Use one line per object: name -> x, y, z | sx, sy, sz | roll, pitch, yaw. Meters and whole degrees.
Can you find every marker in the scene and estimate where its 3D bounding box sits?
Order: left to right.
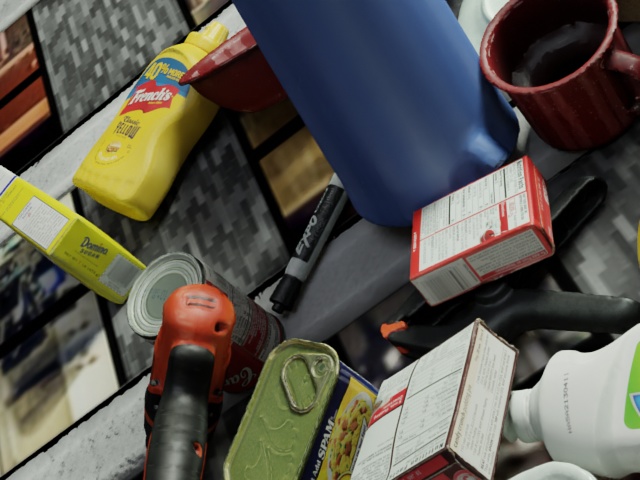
marker -> -0.005, 0.001, 0.801 | 0.020, 0.020, 0.121 | 14, 70, 42

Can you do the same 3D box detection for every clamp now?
clamp -> 0.120, 0.039, 0.665 | 0.172, 0.039, 0.120 | -34, 34, 17

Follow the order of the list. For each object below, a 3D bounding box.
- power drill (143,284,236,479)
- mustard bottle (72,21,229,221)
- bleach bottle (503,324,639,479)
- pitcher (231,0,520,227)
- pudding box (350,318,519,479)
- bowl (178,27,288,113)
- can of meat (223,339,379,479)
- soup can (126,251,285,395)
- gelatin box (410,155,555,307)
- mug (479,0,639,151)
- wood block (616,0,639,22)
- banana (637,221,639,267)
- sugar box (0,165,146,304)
power drill -> -0.093, 0.148, 0.660 | 0.057, 0.185, 0.187 | 7, 43, -6
mustard bottle -> -0.137, -0.113, 0.949 | 0.096, 0.058, 0.191 | 20, 74, 46
bleach bottle -> 0.214, 0.068, 0.563 | 0.251, 0.068, 0.102 | -16, 51, 32
pitcher -> 0.019, -0.136, 0.711 | 0.149, 0.242, 0.145 | -20, 37, 23
pudding box -> 0.065, 0.109, 0.616 | 0.090, 0.039, 0.113 | -39, 17, 36
bowl -> -0.035, -0.151, 0.873 | 0.162, 0.055, 0.162 | -30, 17, 10
can of meat -> -0.002, 0.126, 0.669 | 0.058, 0.083, 0.102 | 6, 66, 40
soup can -> -0.080, 0.060, 0.759 | 0.069, 0.102, 0.068 | -19, 52, 26
gelatin box -> 0.101, -0.005, 0.672 | 0.089, 0.030, 0.073 | -26, 30, 24
mug -> 0.172, -0.109, 0.697 | 0.117, 0.081, 0.093 | 20, 75, 43
wood block -> 0.198, -0.262, 0.735 | 0.090, 0.090, 0.206 | 5, 68, 21
banana -> 0.221, -0.040, 0.626 | 0.037, 0.070, 0.197 | 29, 68, 0
sugar box -> -0.233, -0.011, 0.928 | 0.176, 0.093, 0.048 | 31, 81, 44
